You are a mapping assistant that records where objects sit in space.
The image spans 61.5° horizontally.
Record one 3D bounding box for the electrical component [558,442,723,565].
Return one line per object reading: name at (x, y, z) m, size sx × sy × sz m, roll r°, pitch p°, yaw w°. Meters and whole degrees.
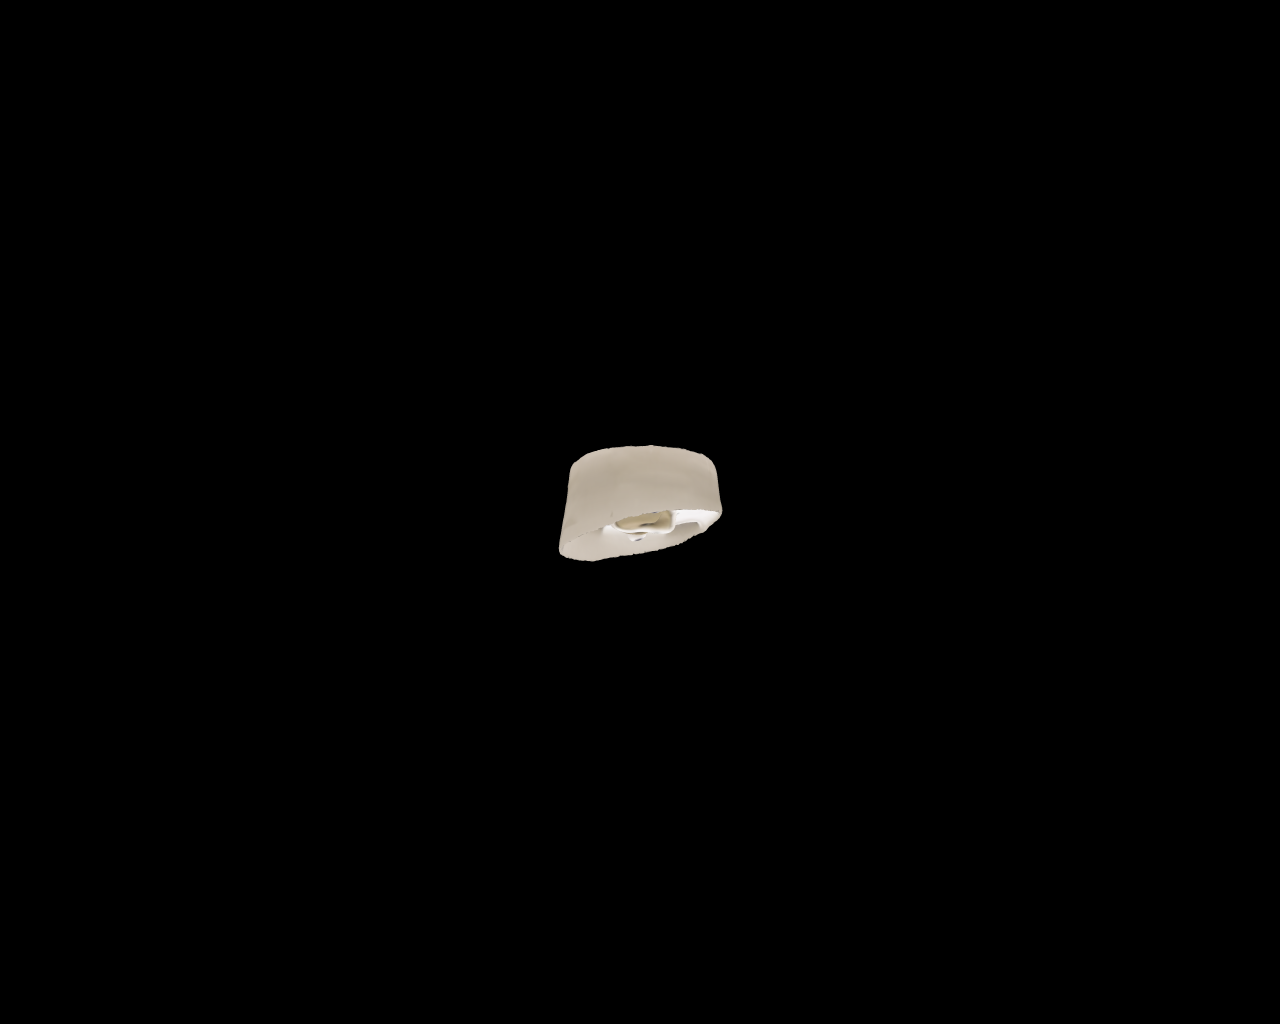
electrical component at (0.001, -0.003, 0.650) m, size 0.099 × 0.064 × 0.099 m, roll 0°, pitch -17°, yaw 0°
